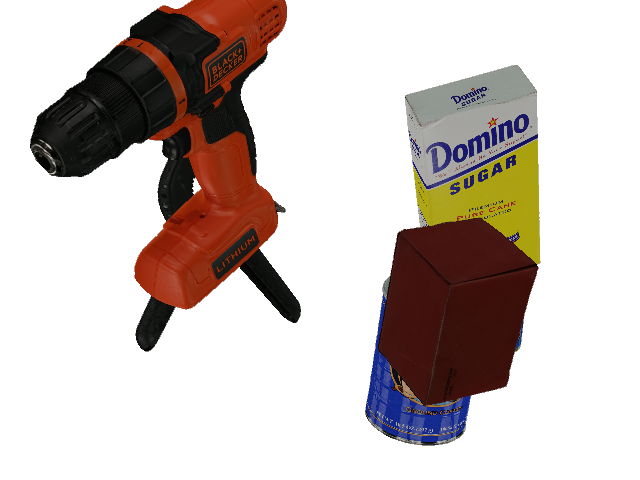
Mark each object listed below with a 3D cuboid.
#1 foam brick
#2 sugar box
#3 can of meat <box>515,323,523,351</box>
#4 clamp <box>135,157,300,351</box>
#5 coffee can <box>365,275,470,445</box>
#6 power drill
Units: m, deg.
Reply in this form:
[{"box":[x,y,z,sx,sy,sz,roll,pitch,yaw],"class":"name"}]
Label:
[{"box":[0.067,0.035,0.540,0.052,0.078,0.051,-9,36,-25],"class":"foam brick"},{"box":[0.123,-0.044,0.839,0.093,0.176,0.048,-16,44,-4],"class":"sugar box"},{"box":[0.193,0.078,1.252,0.057,0.084,0.102,-23,37,-34],"class":"can of meat"},{"box":[-0.090,-0.008,0.970,0.164,0.210,0.036,0,1,-33],"class":"clamp"},{"box":[0.103,0.113,1.042,0.103,0.140,0.103,6,22,-3],"class":"coffee can"},{"box":[-0.085,-0.047,0.639,0.057,0.188,0.184,30,54,25],"class":"power drill"}]
